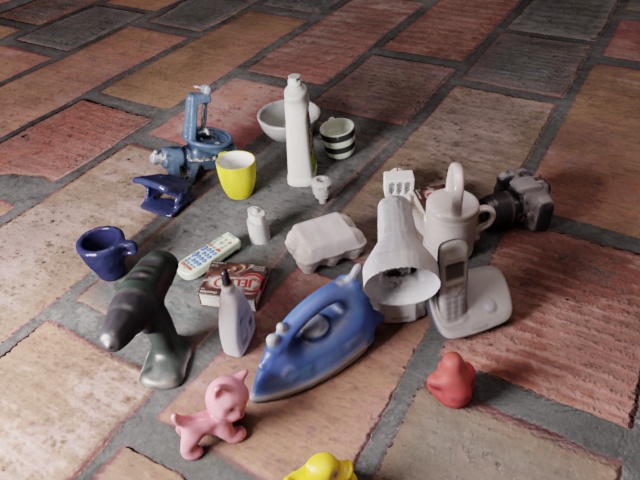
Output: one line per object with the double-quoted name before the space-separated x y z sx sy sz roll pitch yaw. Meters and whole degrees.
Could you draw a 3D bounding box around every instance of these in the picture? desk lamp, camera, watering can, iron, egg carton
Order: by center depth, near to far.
"iron" -0.015 0.144 0.919 0.259 0.142 0.118 -33 48 -30
"desk lamp" 0.128 0.046 0.967 0.118 0.214 0.203 -2 40 2
"watering can" 0.244 -0.056 1.093 0.173 0.194 0.100 -13 41 -10
"egg carton" 0.010 0.004 1.138 0.150 0.069 0.107 -19 42 -17
"camera" 0.395 -0.088 1.190 0.137 0.101 0.143 -12 41 -9

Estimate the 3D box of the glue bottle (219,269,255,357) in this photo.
"glue bottle" -0.143 0.112 0.943 0.037 0.173 0.078 8 42 15

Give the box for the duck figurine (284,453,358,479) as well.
"duck figurine" -0.001 0.316 0.758 0.104 0.086 0.077 -6 40 -2

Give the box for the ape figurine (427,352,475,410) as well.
"ape figurine" 0.201 0.205 0.867 0.078 0.092 0.076 -4 40 0

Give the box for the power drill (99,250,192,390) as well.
"power drill" -0.265 0.136 0.897 0.075 0.209 0.229 -1 40 4

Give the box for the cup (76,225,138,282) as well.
"cup" -0.403 0.034 1.118 0.117 0.095 0.091 2 41 8

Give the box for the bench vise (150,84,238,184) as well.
"bench vise" -0.292 -0.239 1.333 0.121 0.220 0.208 25 48 30

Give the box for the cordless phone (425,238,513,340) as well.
"cordless phone" 0.251 0.069 0.952 0.148 0.185 0.094 -17 42 -14

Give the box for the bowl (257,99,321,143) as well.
"bowl" -0.079 -0.303 1.503 0.167 0.075 0.167 -2 40 2

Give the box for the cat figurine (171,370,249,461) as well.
"cat figurine" -0.153 0.245 0.830 0.128 0.118 0.067 -19 42 -17

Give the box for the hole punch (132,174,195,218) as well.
"hole punch" -0.353 -0.119 1.296 0.108 0.091 0.101 17 44 23
